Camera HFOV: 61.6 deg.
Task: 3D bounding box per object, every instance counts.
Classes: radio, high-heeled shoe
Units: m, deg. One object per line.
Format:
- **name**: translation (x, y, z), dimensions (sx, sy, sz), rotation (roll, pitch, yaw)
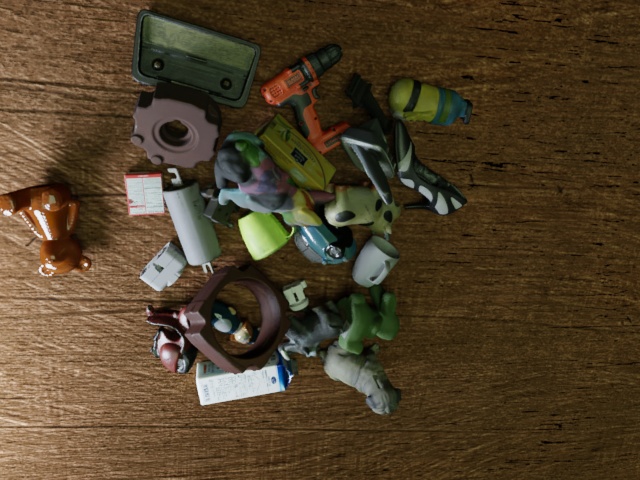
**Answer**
- **radio**: translation (-0.239, -0.341, 1.032), dimensions (0.230, 0.073, 0.131), rotation (13, 106, -14)
- **high-heeled shoe**: translation (0.242, -0.155, 1.170), dimensions (0.145, 0.086, 0.248), rotation (-9, 127, 9)

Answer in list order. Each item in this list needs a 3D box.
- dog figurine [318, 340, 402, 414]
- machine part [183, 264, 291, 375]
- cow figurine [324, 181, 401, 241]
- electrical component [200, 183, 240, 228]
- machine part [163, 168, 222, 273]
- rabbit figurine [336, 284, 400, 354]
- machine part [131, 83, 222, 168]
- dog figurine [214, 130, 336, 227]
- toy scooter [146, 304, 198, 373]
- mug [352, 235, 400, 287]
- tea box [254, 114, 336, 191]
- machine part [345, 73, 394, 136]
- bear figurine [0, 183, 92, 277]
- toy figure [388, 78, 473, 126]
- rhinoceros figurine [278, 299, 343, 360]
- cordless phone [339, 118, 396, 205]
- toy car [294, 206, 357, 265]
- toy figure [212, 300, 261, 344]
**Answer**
- **dog figurine**: translation (0.089, 0.323, 1.261), dimensions (0.172, 0.191, 0.121), rotation (2, 108, -10)
- **machine part**: translation (-0.177, 0.170, 1.165), dimensions (0.201, 0.087, 0.201), rotation (48, 56, -22)
- **cow figurine**: translation (0.097, -0.064, 1.167), dimensions (0.195, 0.086, 0.127), rotation (-4, 108, -33)
- **electrical component**: translation (-0.209, -0.074, 1.124), dimensions (0.102, 0.045, 0.078), rotation (26, 87, -57)
- **machine part**: translation (-0.267, -0.037, 1.131), dimensions (0.079, 0.079, 0.243), rotation (-16, 111, -5)
- **rabbit figurine**: translation (0.119, 0.181, 1.276), dimensions (0.170, 0.121, 0.159), rotation (14, 100, -33)
- **machine part**: translation (-0.277, -0.216, 1.041), dimensions (0.179, 0.056, 0.179), rotation (-2, 139, -2)
- **dog figurine**: translation (-0.082, -0.105, 1.045), dimensions (0.219, 0.108, 0.191), rotation (19, 146, 9)
- **toy scooter**: translation (-0.335, 0.211, 1.206), dimensions (0.135, 0.075, 0.183), rotation (20, 113, 0)
- **mug**: translation (0.125, 0.062, 1.226), dimensions (0.081, 0.110, 0.107), rotation (21, 119, -27)
- **tea box**: translation (-0.063, -0.165, 1.105), dimensions (0.169, 0.098, 0.068), rotation (43, 57, -21)
- **machine part**: translation (0.104, -0.277, 1.117), dimensions (0.039, 0.084, 0.138), rotation (-21, 124, 36)
- **bear figurine**: translation (-0.538, -0.011, 1.068), dimensions (0.120, 0.132, 0.195), rotation (-4, 104, -4)
- **toy figure**: translation (0.231, -0.289, 1.134), dimensions (0.180, 0.082, 0.089), rotation (4, 97, -7)
- **rhinoceros figurine**: translation (-0.024, 0.213, 1.244), dimensions (0.190, 0.073, 0.112), rotation (-32, 84, 32)
- **cordless phone**: translation (0.118, -0.137, 1.086), dimensions (0.089, 0.184, 0.146), rotation (-25, 152, 9)
- **toy car**: translation (-0.002, -0.004, 1.181), dimensions (0.161, 0.109, 0.103), rotation (43, 118, -9)
- **toy figure**: translation (-0.200, 0.198, 1.239), dimensions (0.154, 0.058, 0.064), rotation (40, 138, -21)
